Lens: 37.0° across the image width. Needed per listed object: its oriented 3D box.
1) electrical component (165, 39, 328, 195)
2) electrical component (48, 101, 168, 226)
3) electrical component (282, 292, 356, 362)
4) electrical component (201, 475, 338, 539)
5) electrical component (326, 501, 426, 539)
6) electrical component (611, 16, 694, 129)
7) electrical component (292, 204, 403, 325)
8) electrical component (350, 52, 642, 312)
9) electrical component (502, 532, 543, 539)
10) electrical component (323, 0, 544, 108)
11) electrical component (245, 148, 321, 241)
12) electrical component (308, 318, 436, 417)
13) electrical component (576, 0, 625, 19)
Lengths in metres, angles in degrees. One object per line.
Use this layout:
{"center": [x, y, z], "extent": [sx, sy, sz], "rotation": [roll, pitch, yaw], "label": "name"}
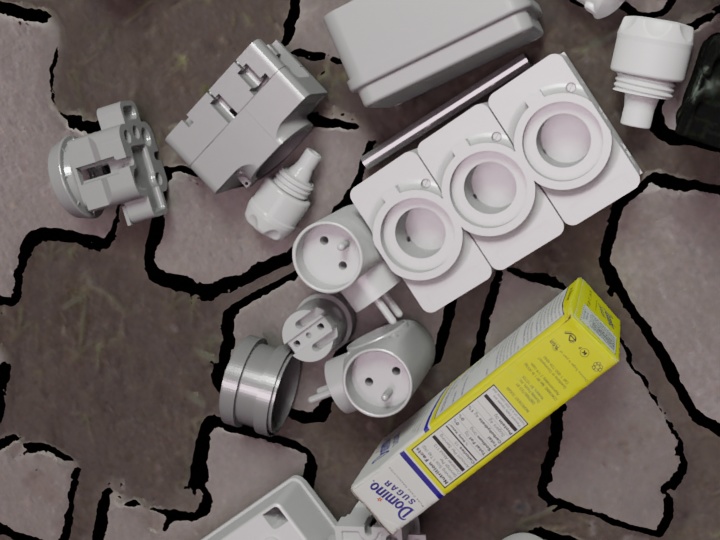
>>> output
{"center": [-0.069, -0.094, 0.685], "extent": [0.089, 0.050, 0.055], "rotation": [-44, 88, 18], "label": "electrical component"}
{"center": [-0.168, -0.066, 0.714], "extent": [0.057, 0.058, 0.078], "rotation": [-14, 97, 14], "label": "electrical component"}
{"center": [-0.027, 0.037, 0.703], "extent": [0.040, 0.046, 0.040], "rotation": [3, 102, 14], "label": "electrical component"}
{"center": [-0.056, 0.217, 0.741], "extent": [0.109, 0.056, 0.108], "rotation": [-37, 90, 18], "label": "electrical component"}
{"center": [0.013, 0.176, 0.715], "extent": [0.066, 0.055, 0.048], "rotation": [-2, 101, 15], "label": "electrical component"}
{"center": [0.167, -0.114, 0.624], "extent": [0.043, 0.043, 0.062], "rotation": [13, 105, 12], "label": "electrical component"}
{"center": [0.000, 0.000, 0.672], "extent": [0.044, 0.077, 0.079], "rotation": [-36, 91, 18], "label": "electrical component"}
{"center": [0.081, -0.052, 0.649], "extent": [0.150, 0.062, 0.089], "rotation": [-33, 91, 18], "label": "electrical component"}
{"center": [0.104, 0.200, 0.697], "extent": [0.045, 0.055, 0.045], "rotation": [3, 102, 14], "label": "electrical component"}
{"center": [0.045, -0.143, 0.632], "extent": [0.113, 0.078, 0.057], "rotation": [-23, 91, 18], "label": "electrical component"}
{"center": [-0.046, -0.051, 0.697], "extent": [0.035, 0.035, 0.061], "rotation": [37, 105, 5], "label": "electrical component"}
{"center": [0.004, 0.067, 0.685], "extent": [0.079, 0.077, 0.044], "rotation": [-23, 94, 18], "label": "electrical component"}
{"center": [0.130, -0.179, 0.621], "extent": [0.062, 0.048, 0.048], "rotation": [37, 108, 12], "label": "electrical component"}
